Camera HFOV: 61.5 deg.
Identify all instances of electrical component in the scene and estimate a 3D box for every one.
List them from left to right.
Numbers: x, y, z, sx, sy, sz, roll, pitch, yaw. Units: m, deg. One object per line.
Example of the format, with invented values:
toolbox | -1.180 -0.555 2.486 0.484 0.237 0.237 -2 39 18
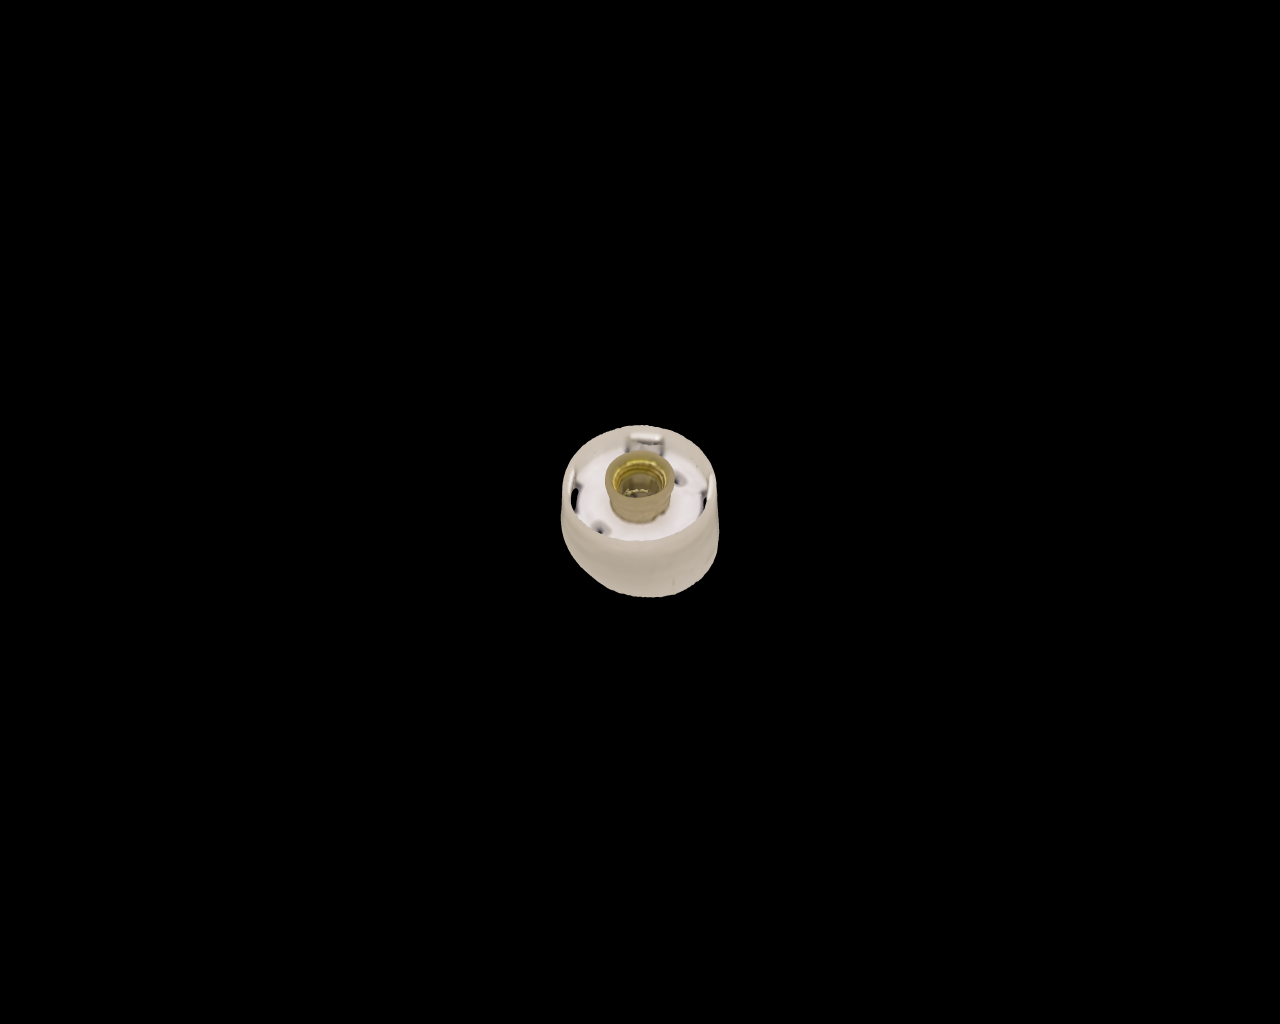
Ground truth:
electrical component | 0.001 -0.003 0.650 0.099 0.099 0.064 0 -37 0
